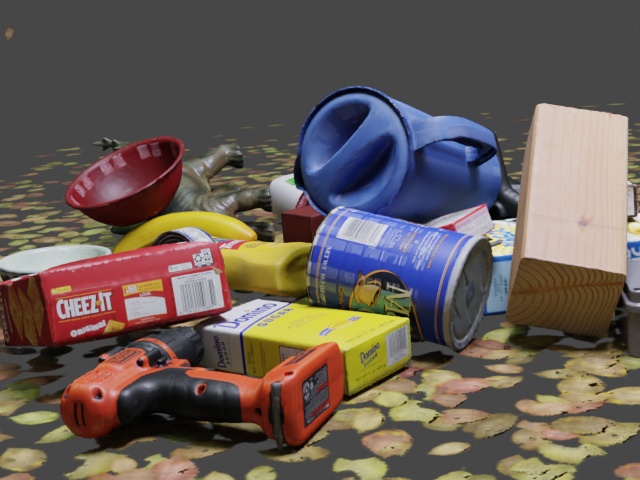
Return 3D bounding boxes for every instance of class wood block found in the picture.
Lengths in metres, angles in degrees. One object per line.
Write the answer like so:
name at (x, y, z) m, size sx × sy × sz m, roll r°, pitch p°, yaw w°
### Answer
wood block at (0.230, -0.023, 0.986) m, size 0.091 × 0.090 × 0.206 m, roll 10°, pitch 48°, yaw 7°

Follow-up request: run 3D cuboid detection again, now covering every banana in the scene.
banana at (-0.171, -0.002, 1.293) m, size 0.198 × 0.069 × 0.037 m, roll -15°, pitch -23°, yaw 11°

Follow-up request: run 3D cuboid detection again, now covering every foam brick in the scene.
foam brick at (-0.008, 0.002, 1.245) m, size 0.051 × 0.078 × 0.052 m, roll 10°, pitch 19°, yaw 44°

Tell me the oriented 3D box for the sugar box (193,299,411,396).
sugar box at (-0.018, 0.088, 0.924) m, size 0.177 × 0.048 × 0.093 m, roll 7°, pitch 17°, yaw 38°

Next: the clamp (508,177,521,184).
clamp at (0.313, -0.055, 1.488) m, size 0.165 × 0.036 × 0.209 m, roll 2°, pitch 16°, yaw 22°

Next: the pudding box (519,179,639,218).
pudding box at (0.273, -0.044, 1.135) m, size 0.113 × 0.039 × 0.090 m, roll -5°, pitch 11°, yaw 7°

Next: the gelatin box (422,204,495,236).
gelatin box at (0.120, -0.004, 1.045) m, size 0.073 × 0.030 × 0.089 m, roll -17°, pitch 6°, yaw 33°

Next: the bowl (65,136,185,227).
bowl at (-0.233, -0.064, 1.328) m, size 0.162 × 0.055 × 0.162 m, roll -18°, pitch 29°, yaw 10°

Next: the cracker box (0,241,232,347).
cracker box at (-0.200, 0.051, 0.995) m, size 0.163 × 0.072 × 0.214 m, roll -10°, pitch 1°, yaw -27°

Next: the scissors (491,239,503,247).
scissors at (0.086, 0.036, 1.061) m, size 0.202 × 0.016 × 0.096 m, roll -22°, pitch -1°, yaw 9°

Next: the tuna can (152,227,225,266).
tuna can at (-0.142, 0.030, 1.143) m, size 0.086 × 0.086 × 0.033 m, roll 6°, pitch 14°, yaw 39°

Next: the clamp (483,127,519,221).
clamp at (0.199, -0.031, 1.235) m, size 0.039 × 0.171 × 0.120 m, roll -16°, pitch -20°, yaw -40°

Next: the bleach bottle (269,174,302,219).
bleach bottle at (0.023, -0.044, 1.483) m, size 0.102 × 0.068 × 0.251 m, roll -10°, pitch 16°, yaw -26°

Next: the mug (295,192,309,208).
mug at (0.021, -0.028, 1.305) m, size 0.082 × 0.117 × 0.093 m, roll 10°, pitch 53°, yaw 33°

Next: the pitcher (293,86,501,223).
pitcher at (0.103, -0.078, 1.117) m, size 0.149 × 0.145 × 0.242 m, roll 35°, pitch 16°, yaw 32°

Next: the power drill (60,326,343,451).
power drill at (-0.080, 0.109, 0.831) m, size 0.188 × 0.057 × 0.184 m, roll -2°, pitch 13°, yaw 21°

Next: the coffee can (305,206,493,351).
coffee can at (0.072, 0.033, 0.961) m, size 0.140 × 0.103 × 0.102 m, roll 13°, pitch 19°, yaw 26°

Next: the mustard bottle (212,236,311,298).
mustard bottle at (-0.094, 0.027, 1.203) m, size 0.192 × 0.058 × 0.096 m, roll 4°, pitch 13°, yaw 35°
